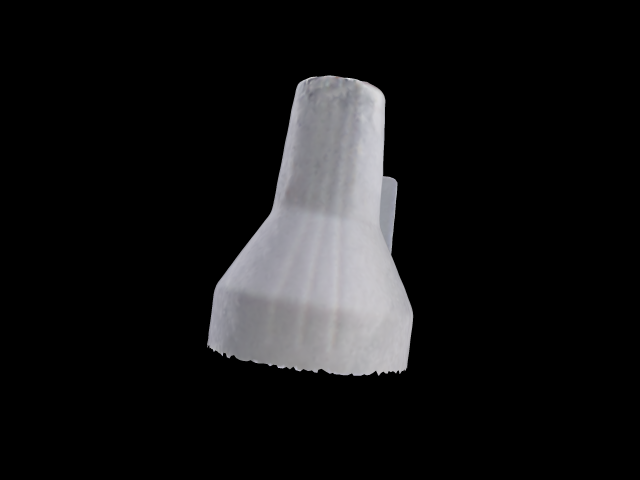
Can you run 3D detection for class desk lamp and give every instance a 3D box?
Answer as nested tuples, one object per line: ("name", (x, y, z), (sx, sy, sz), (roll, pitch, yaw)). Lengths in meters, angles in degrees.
("desk lamp", (0.004, 0.001, 0.400), (0.118, 0.213, 0.203), (7, 70, 3))
